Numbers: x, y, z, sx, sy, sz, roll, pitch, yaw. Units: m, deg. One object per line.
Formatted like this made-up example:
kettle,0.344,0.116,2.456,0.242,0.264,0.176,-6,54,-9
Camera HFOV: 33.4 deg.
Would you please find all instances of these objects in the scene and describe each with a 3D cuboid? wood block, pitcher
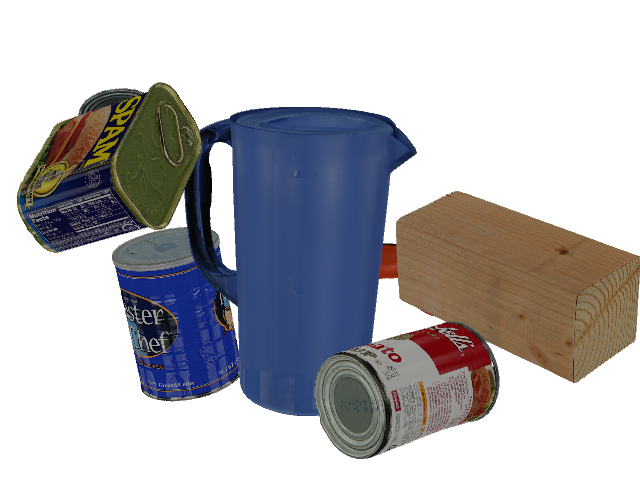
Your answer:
wood block,0.173,0.035,0.966,0.090,0.090,0.206,-25,34,-34
pitcher,-0.021,0.013,0.876,0.144,0.243,0.149,-7,18,-32

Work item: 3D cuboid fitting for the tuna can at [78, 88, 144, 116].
tuna can,-0.207,-0.119,1.111,0.086,0.086,0.034,0,-44,-6

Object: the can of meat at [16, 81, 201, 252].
can of meat,-0.133,-0.044,0.671,0.084,0.057,0.102,-14,37,27

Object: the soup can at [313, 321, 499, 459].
soup can,0.055,0.094,0.678,0.102,0.068,0.069,-10,6,-40

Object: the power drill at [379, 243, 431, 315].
power drill,0.042,0.039,1.143,0.188,0.057,0.184,4,31,14

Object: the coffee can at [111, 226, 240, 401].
coffee can,-0.137,0.069,1.032,0.103,0.140,0.103,-8,19,2
